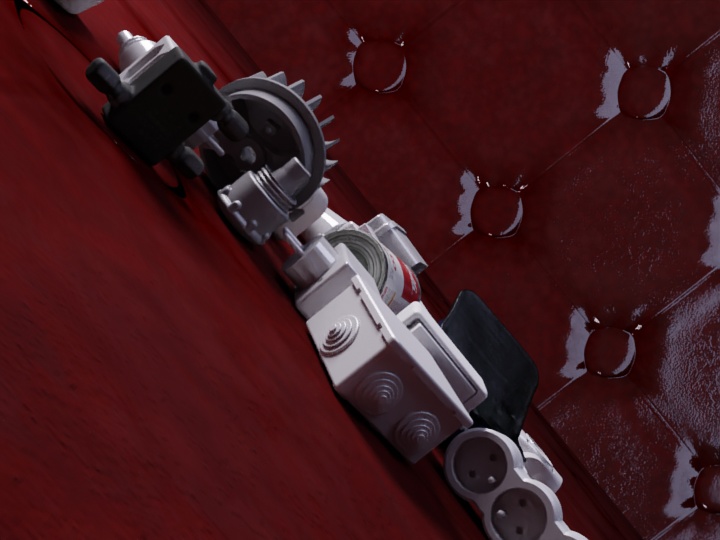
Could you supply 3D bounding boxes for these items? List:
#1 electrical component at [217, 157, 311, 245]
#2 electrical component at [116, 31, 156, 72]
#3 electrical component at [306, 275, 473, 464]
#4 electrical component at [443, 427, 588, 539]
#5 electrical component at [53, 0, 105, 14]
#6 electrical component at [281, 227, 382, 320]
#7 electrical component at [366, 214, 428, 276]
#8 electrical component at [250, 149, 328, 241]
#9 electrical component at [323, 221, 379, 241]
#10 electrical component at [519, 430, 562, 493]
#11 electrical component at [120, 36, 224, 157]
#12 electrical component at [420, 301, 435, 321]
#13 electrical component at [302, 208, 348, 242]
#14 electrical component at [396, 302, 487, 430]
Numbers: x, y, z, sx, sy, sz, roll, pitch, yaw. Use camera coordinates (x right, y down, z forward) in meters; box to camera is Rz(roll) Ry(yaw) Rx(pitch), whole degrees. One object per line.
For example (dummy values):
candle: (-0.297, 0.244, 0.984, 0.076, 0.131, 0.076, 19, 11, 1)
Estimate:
electrical component: (-0.062, -0.051, 0.730, 0.048, 0.062, 0.048, 51, 5, -6)
electrical component: (-0.157, -0.150, 0.770, 0.061, 0.035, 0.035, 51, 4, 32)
electrical component: (0.016, 0.063, 0.678, 0.099, 0.048, 0.099, 48, 5, -30)
electrical component: (0.117, 0.174, 0.763, 0.138, 0.052, 0.074, 53, 5, 19)
electrical component: (-0.211, -0.221, 0.747, 0.079, 0.043, 0.077, 49, 5, -10)
electrical component: (-0.028, 0.002, 0.743, 0.076, 0.047, 0.065, 50, 5, -13)
electrical component: (0.015, -0.007, 1.027, 0.057, 0.078, 0.113, 54, 5, 7)
electrical component: (-0.075, -0.077, 0.858, 0.095, 0.054, 0.059, 54, 6, 36)
electrical component: (0.000, 0.000, 0.934, 0.096, 0.061, 0.062, 52, 5, 11)
electrical component: (0.166, 0.199, 1.077, 0.077, 0.044, 0.079, 50, 5, -6)
electrical component: (-0.118, -0.106, 0.723, 0.076, 0.047, 0.065, 48, 6, -33)
electrical component: (0.063, 0.070, 1.102, 0.079, 0.043, 0.077, 50, 5, -21)
electrical component: (-0.045, -0.049, 1.014, 0.065, 0.044, 0.044, 47, 3, 21)
electrical component: (0.047, 0.079, 0.768, 0.096, 0.062, 0.061, 51, 5, -2)
